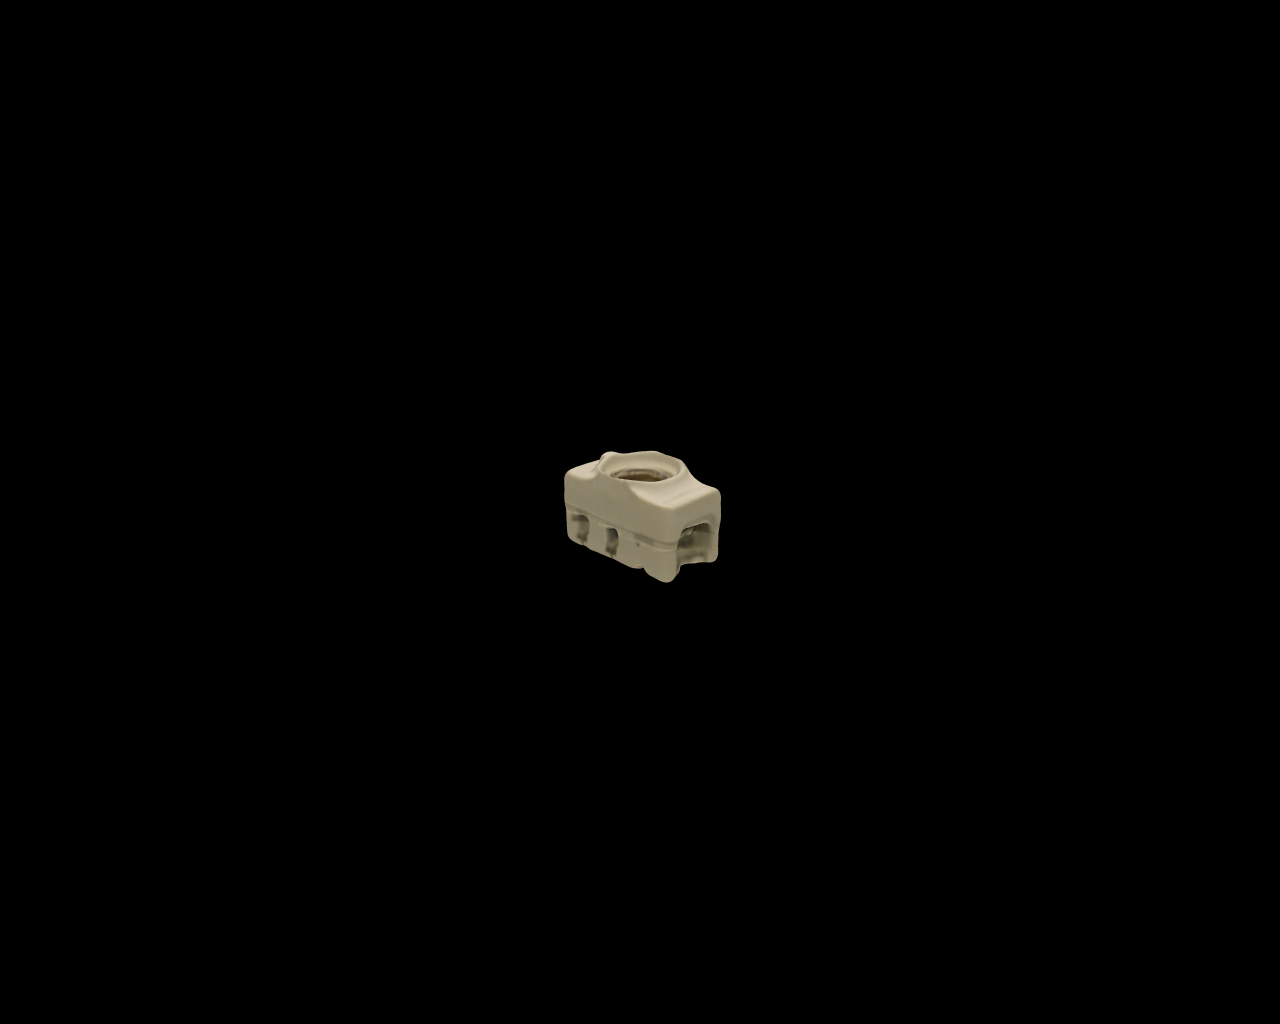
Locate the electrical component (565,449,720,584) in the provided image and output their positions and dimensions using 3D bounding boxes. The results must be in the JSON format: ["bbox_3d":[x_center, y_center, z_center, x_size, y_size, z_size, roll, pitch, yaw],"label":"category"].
[{"bbox_3d":[0.001,-0.003,0.650,0.050,0.055,0.089,-22,32,-40],"label":"electrical component"}]
